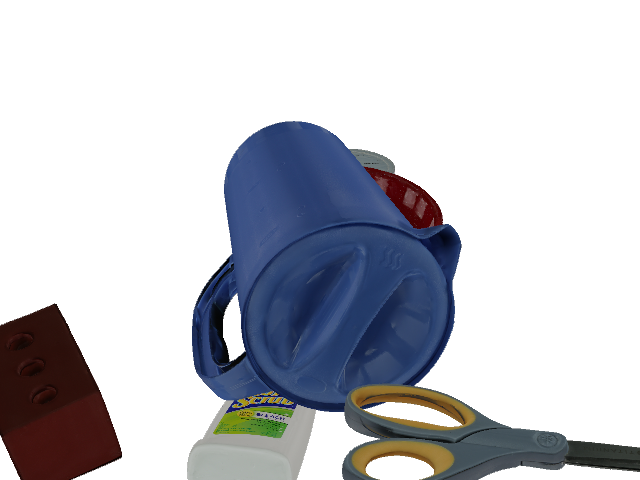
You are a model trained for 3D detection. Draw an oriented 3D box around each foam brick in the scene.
[{"bbox_3d":[-0.146,0.083,0.561,0.053,0.051,0.078,-23,42,-18],"label":"foam brick"}]

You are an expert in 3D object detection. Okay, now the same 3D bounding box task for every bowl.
[{"bbox_3d":[0.029,-0.007,0.986,0.162,0.055,0.162,4,33,-3],"label":"bowl"}]

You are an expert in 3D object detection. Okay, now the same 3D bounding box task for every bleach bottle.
[{"bbox_3d":[-0.057,0.176,1.087,0.102,0.068,0.250,4,20,6],"label":"bleach bottle"}]

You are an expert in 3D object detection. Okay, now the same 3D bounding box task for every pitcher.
[{"bbox_3d":[-0.012,0.008,0.751,0.149,0.145,0.243,6,23,-14],"label":"pitcher"}]

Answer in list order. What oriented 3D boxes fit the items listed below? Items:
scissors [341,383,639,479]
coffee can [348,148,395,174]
[{"bbox_3d":[0.099,0.112,0.523,0.202,0.016,0.096,12,30,23],"label":"scissors"},{"bbox_3d":[0.037,-0.032,1.341,0.103,0.140,0.103,3,27,-2],"label":"coffee can"}]
